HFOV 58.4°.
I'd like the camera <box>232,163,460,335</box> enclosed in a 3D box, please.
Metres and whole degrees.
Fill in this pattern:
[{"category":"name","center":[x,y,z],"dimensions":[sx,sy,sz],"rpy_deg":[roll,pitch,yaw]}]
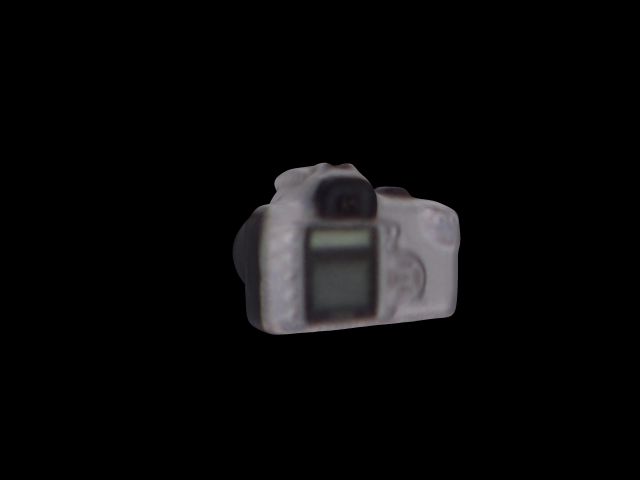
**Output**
[{"category":"camera","center":[0.004,0.001,0.400],"dimensions":[0.143,0.101,0.136],"rpy_deg":[-1,2,-27]}]
